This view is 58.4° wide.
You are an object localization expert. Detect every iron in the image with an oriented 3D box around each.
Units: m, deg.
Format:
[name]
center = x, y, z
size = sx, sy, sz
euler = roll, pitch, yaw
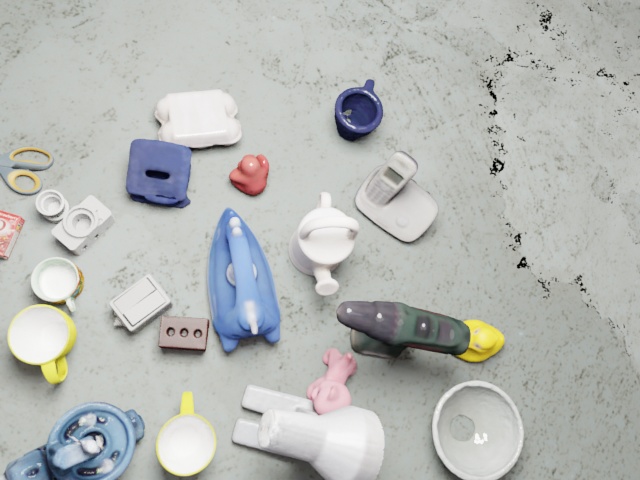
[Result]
[iron]
center = -0.133, 0.049, 0.957
size = 0.119, 0.141, 0.258
euler = -10, 79, -13

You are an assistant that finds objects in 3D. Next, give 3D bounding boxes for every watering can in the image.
[watering can]
center = 0.011, 0.003, 0.969
size = 0.101, 0.194, 0.173
euler = -19, 81, -15

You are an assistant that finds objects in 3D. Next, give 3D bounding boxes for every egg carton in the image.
[egg carton]
center = -0.221, -0.217, 1.041
size = 0.150, 0.069, 0.107
euler = -10, 79, -13

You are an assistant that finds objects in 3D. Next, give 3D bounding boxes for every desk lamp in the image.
[desk lamp]
center = -0.024, 0.300, 0.880
size = 0.203, 0.213, 0.118
euler = 16, 74, -7

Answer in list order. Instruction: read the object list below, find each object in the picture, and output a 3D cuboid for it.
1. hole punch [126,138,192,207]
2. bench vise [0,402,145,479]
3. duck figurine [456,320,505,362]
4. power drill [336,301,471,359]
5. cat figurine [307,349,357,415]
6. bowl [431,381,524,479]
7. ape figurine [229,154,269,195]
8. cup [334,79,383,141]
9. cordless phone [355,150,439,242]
[hole punch]
center = -0.276, -0.114, 0.994
size = 0.109, 0.091, 0.101
euler = 7, 75, -9
[bench vise]
center = -0.355, 0.318, 0.807
size = 0.208, 0.219, 0.121
euler = -41, 87, -17
[duck figurine]
center = 0.292, 0.181, 1.039
size = 0.105, 0.086, 0.077
euler = 1, 76, -11
[power drill]
center = 0.119, 0.149, 0.948
size = 0.230, 0.208, 0.075
euler = 10, 75, -9
[cat figurine]
center = 0.025, 0.245, 0.954
size = 0.067, 0.117, 0.128
euler = 26, 73, -4
[bowl]
center = 0.263, 0.332, 1.002
size = 0.167, 0.074, 0.167
euler = 3, 76, -11
[ape figurine]
center = -0.124, -0.125, 1.026
size = 0.078, 0.092, 0.076
euler = -13, 79, -14
[cup]
center = 0.069, -0.242, 1.092
size = 0.092, 0.095, 0.118
euler = 22, 73, -5
[cordless phone]
center = 0.152, -0.081, 1.022
size = 0.147, 0.185, 0.094
euler = 34, 73, -1
